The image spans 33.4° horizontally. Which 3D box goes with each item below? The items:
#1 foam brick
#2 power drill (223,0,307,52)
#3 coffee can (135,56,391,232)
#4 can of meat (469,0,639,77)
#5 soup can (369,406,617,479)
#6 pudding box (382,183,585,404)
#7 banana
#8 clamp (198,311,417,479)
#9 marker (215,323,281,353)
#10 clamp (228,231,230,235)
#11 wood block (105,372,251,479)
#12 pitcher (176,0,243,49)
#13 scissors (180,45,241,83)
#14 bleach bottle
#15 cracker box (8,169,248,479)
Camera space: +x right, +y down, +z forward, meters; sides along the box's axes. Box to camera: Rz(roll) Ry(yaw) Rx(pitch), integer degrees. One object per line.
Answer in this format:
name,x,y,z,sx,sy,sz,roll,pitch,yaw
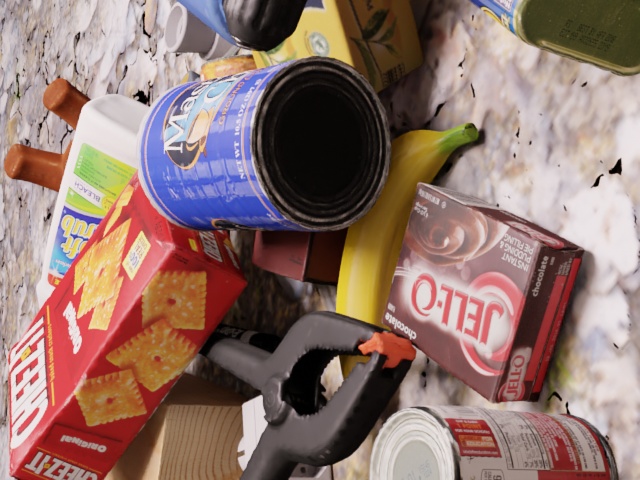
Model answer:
foam brick,-0.005,0.001,0.738,0.078,0.051,0.053,17,98,58
power drill,0.051,-0.171,0.557,0.057,0.187,0.184,46,120,50
coffee can,-0.039,-0.056,0.672,0.141,0.102,0.103,1,84,53
can of meat,0.116,-0.128,0.524,0.084,0.101,0.057,53,126,47
soup can,0.083,0.116,0.518,0.069,0.102,0.068,-21,65,54
pudding box,0.087,0.027,0.593,0.114,0.039,0.090,35,115,57
banana,0.041,0.012,0.674,0.070,0.037,0.198,38,115,58
clamp,-0.018,0.113,0.665,0.210,0.036,0.164,-28,57,47
marker,-0.065,0.078,0.847,0.121,0.020,0.020,2,85,59
clamp,-0.088,-0.046,0.895,0.120,0.039,0.171,34,112,55
wood block,-0.129,0.158,0.865,0.206,0.090,0.090,7,89,58
pitcher,-0.088,-0.253,0.852,0.145,0.149,0.243,-59,40,16
scissors,-0.103,-0.140,0.932,0.202,0.016,0.096,-43,26,47
bleach bottle,-0.186,0.005,0.928,0.102,0.068,0.251,29,119,12
cracker box,-0.153,0.061,0.798,0.214,0.072,0.164,-52,28,14
